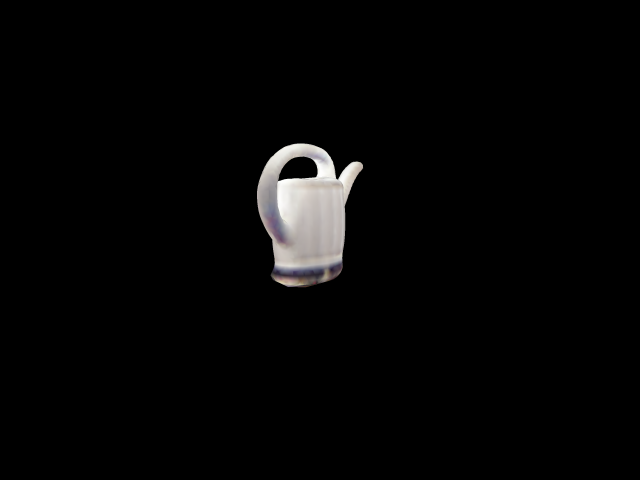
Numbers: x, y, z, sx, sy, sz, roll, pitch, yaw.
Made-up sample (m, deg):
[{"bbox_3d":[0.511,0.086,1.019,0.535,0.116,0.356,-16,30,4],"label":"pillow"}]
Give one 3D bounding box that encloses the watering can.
[{"bbox_3d":[0.003,-0.043,0.850,0.104,0.223,0.349,2,6,27],"label":"watering can"}]
